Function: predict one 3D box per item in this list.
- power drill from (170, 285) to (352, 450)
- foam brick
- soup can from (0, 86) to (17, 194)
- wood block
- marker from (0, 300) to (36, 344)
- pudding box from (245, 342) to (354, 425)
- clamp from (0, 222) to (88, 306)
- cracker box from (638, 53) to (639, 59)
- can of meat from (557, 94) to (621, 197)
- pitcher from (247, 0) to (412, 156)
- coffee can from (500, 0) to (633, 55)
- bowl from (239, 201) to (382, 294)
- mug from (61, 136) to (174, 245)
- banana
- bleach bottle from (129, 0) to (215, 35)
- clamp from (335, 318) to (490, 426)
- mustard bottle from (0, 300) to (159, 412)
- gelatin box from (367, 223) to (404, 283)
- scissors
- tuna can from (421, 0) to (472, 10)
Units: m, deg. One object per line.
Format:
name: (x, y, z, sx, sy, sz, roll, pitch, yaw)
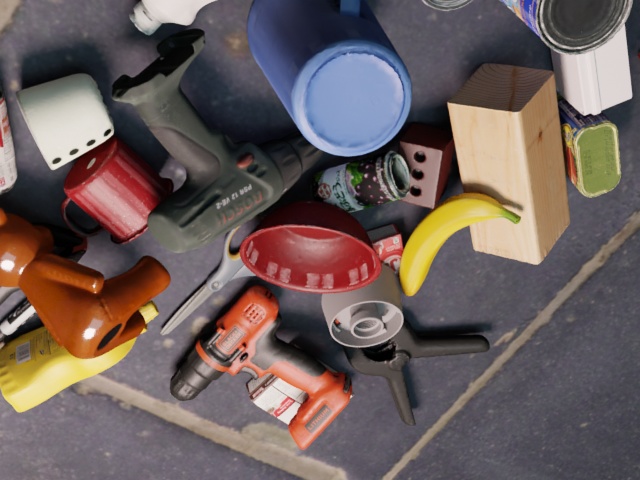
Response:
power drill: (-0.069, 0.172, 1.309, 0.187, 0.057, 0.185, 39, 109, -10)
foam brick: (0.119, -0.085, 1.217, 0.053, 0.051, 0.078, 15, 124, 18)
soup can: (-0.347, -0.102, 1.078, 0.068, 0.068, 0.102, -7, 125, -12)
wood block: (0.219, -0.086, 1.214, 0.090, 0.090, 0.206, -46, 135, -36)
marker: (-0.342, 0.085, 1.233, 0.121, 0.020, 0.020, -40, 124, 12)
pudding box: (-0.025, 0.195, 1.384, 0.090, 0.039, 0.113, -44, 124, 14)
clamp: (-0.340, 0.036, 1.187, 0.171, 0.039, 0.120, -9, 121, -8)
cracker box: (0.498, -0.242, 1.220, 0.164, 0.072, 0.214, 29, 112, -29)
can of meat: (0.308, -0.112, 1.245, 0.057, 0.084, 0.102, -19, 126, -3)
pitcher: (0.010, -0.182, 1.018, 0.145, 0.243, 0.149, -34, 118, 6)
coffee can: (0.241, -0.264, 1.090, 0.102, 0.140, 0.103, -7, 124, -11)
bowl: (-0.008, 0.001, 1.208, 0.162, 0.055, 0.162, 6, 152, 3)
mug: (-0.226, -0.049, 1.137, 0.117, 0.093, 0.081, -35, 120, 17)
banana: (0.143, -0.003, 1.237, 0.037, 0.069, 0.198, -17, 164, -43)
bleach bottle: (-0.081, -0.287, 1.035, 0.251, 0.068, 0.102, -40, 124, 15)
clamp: (0.110, 0.144, 1.387, 0.165, 0.036, 0.209, -43, 120, 14)
mustard bottle: (-0.274, 0.119, 1.227, 0.191, 0.096, 0.058, -27, 126, 2)
gelatin box: (0.060, 0.027, 1.300, 0.089, 0.030, 0.073, -16, 126, -4)
scissors: (-0.105, 0.051, 1.279, 0.096, 0.016, 0.202, 21, 115, -27)
tuna can: (0.132, -0.284, 1.112, 0.086, 0.034, 0.086, -7, 124, -11)
